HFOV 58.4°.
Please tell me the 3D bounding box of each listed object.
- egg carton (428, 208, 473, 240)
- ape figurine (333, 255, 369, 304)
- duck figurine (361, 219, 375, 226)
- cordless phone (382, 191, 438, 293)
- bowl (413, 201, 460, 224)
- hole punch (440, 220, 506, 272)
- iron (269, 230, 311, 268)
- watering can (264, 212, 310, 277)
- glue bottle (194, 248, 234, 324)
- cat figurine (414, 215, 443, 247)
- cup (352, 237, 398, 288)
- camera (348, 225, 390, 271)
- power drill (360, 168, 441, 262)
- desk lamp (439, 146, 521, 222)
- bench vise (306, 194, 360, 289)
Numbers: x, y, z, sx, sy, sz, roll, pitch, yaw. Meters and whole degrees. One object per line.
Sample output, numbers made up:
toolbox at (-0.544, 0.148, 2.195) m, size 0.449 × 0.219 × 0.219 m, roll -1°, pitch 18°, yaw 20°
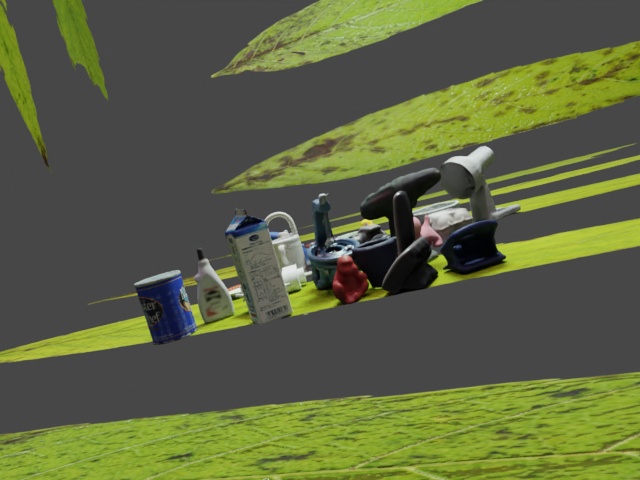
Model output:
egg carton at (0.359, -0.046, 1.597) m, size 0.107 × 0.069 × 0.150 m, roll -16°, pitch 6°, yaw -4°
ape figurine at (0.057, 0.076, 1.154) m, size 0.078 × 0.092 × 0.076 m, roll -17°, pitch 6°, yaw -8°
duck figurine at (0.156, -0.025, 1.847) m, size 0.078 × 0.086 × 0.104 m, roll -18°, pitch 7°, yaw -23°
cordless phone at (0.159, 0.001, 1.126) m, size 0.094 × 0.185 × 0.148 m, roll -13°, pitch 7°, yaw 23°
bowl at (0.352, -0.064, 1.754) m, size 0.167 × 0.075 × 0.167 m, roll -15°, pitch 6°, yaw 2°
hole punch at (0.297, 0.010, 1.143) m, size 0.109 × 0.091 × 0.101 m, roll -17°, pitch 6°, yaw -11°
iron at (-0.141, 0.035, 1.797) m, size 0.257 × 0.141 × 0.119 m, roll -13°, pitch 7°, yaw 20°
watering can at (-0.104, 0.017, 1.614) m, size 0.101 × 0.194 × 0.172 m, roll -18°, pitch 7°, yaw -20°
glue bottle at (-0.257, 0.102, 1.332) m, size 0.078 × 0.173 × 0.037 m, roll -17°, pitch 7°, yaw -15°
cat figurine at (0.245, -0.025, 1.466) m, size 0.128 × 0.118 × 0.067 m, roll -21°, pitch 8°, yaw -38°
cup at (0.133, 0.047, 1.207) m, size 0.118 × 0.095 × 0.091 m, roll -19°, pitch 7°, yaw -25°
camera at (0.133, 0.015, 1.464) m, size 0.143 × 0.101 × 0.136 m, roll -18°, pitch 7°, yaw -24°
power drill at (0.205, -0.048, 1.349) m, size 0.228 × 0.208 × 0.076 m, roll -10°, pitch 8°, yaw 41°
desk lamp at (0.453, -0.153, 1.641) m, size 0.204 × 0.213 × 0.117 m, roll -20°, pitch 8°, yaw -35°
bench vise at (0.003, 0.008, 1.299) m, size 0.122 × 0.220 × 0.206 m, roll -20°, pitch 8°, yaw -37°
